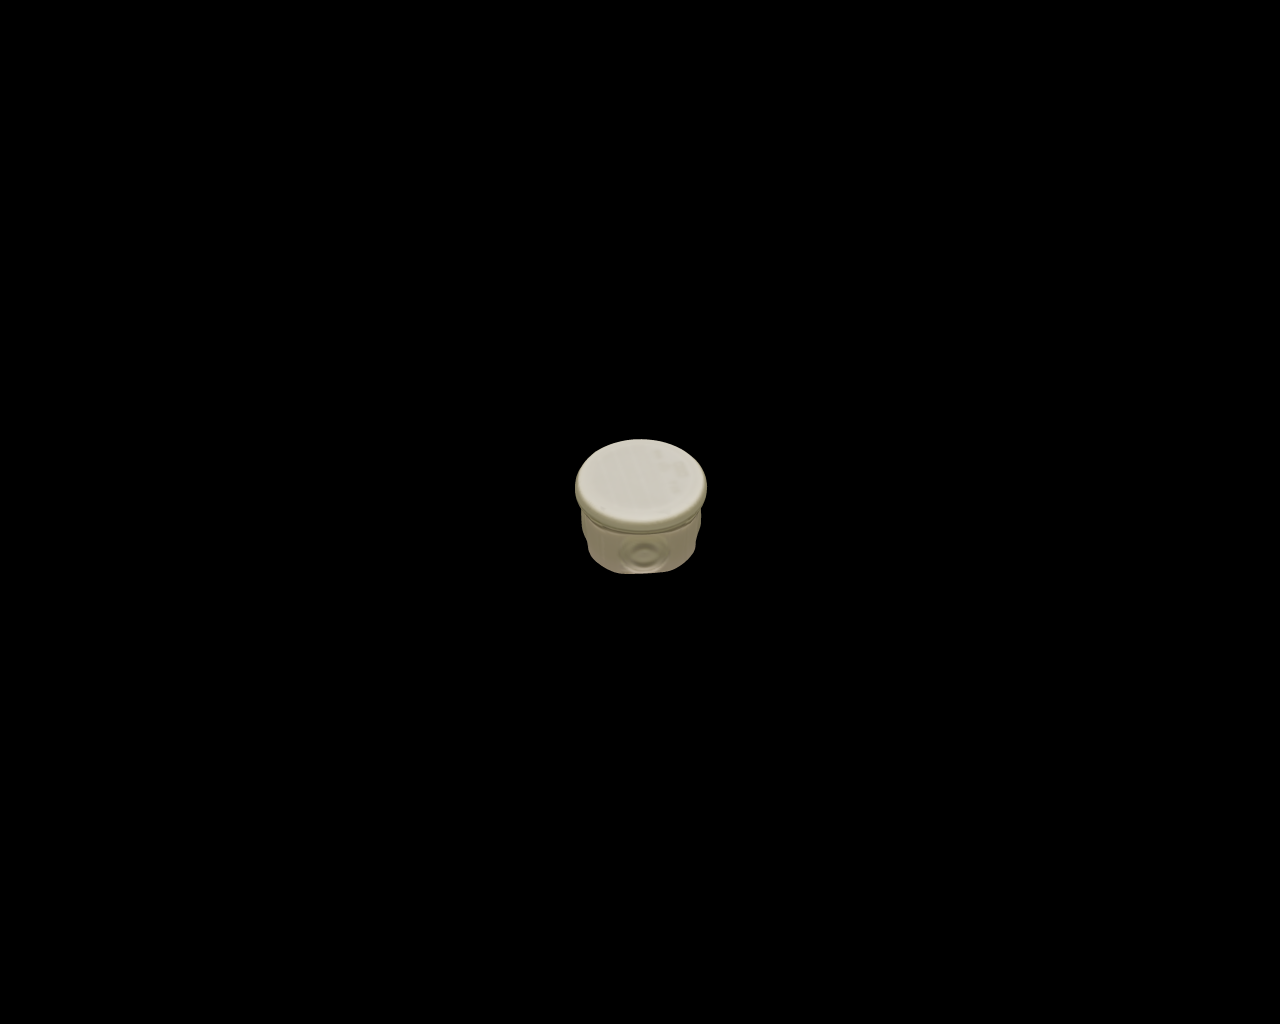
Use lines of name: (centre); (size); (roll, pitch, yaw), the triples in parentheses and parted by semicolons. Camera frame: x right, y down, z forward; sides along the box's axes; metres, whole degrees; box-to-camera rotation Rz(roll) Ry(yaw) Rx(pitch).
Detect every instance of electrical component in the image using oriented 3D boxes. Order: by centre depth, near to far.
electrical component: (0.001, -0.003, 0.650); (0.080, 0.050, 0.080); (0, 43, 0)
